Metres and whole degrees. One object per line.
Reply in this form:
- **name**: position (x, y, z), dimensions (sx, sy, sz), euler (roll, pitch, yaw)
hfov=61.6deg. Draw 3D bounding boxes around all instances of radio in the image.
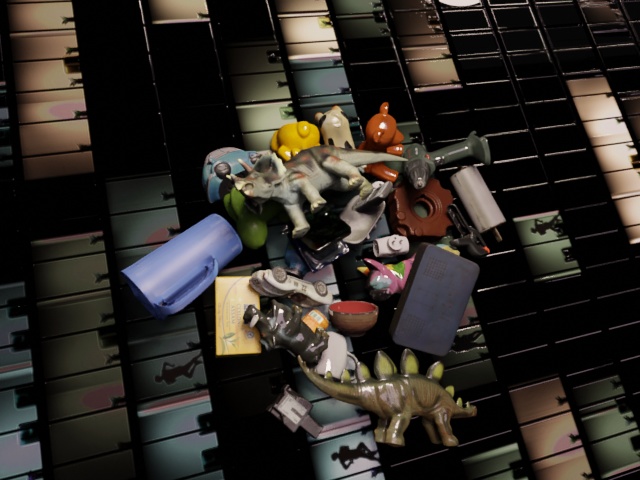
- **radio**: position (0.249, 0.131, 1.178), dimensions (0.131, 0.073, 0.229), euler (19, 94, -1)

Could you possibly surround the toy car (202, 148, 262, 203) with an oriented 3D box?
- **toy car**: position (-0.216, -0.167, 1.255), dimensions (0.162, 0.109, 0.103), euler (-34, 67, -28)

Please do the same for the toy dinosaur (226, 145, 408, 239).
- **toy dinosaur**: position (-0.013, -0.141, 1.154), dimensions (0.405, 0.131, 0.192), euler (-29, 69, -30)

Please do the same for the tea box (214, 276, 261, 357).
- **tea box**: position (-0.181, 0.168, 1.172), dimensions (0.098, 0.068, 0.169), euler (-2, 72, -14)

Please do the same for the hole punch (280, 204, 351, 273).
- **hole punch**: position (-0.002, -0.004, 1.184), dimensions (0.142, 0.092, 0.116), euler (-31, 56, -20)

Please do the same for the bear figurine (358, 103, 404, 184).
- **bear figurine**: position (0.161, -0.234, 1.309), dimensions (0.132, 0.196, 0.120), euler (17, 67, -8)

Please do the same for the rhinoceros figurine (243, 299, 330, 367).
- **rhinoceros figurine**: position (-0.071, 0.190, 1.126), dimensions (0.190, 0.073, 0.112), euler (37, 82, -10)

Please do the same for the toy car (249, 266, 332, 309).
- **toy car**: position (-0.062, 0.108, 1.180), dimensions (0.201, 0.073, 0.056), euler (21, 59, -35)

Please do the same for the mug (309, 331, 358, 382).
- **mug**: position (0.033, 0.261, 1.185), dimensions (0.110, 0.080, 0.107), euler (13, 61, -5)

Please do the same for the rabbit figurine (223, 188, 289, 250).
- **rabbit figurine**: position (-0.137, -0.066, 1.210), dimensions (0.159, 0.121, 0.170), euler (33, 65, -15)

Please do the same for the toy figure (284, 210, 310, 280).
- **toy figure**: position (-0.029, 0.012, 1.250), dimensions (0.089, 0.082, 0.180), euler (22, 66, -9)

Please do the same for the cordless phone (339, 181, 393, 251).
- **cordless phone**: position (0.107, -0.057, 1.246), dimensions (0.089, 0.184, 0.146), euler (37, 69, -4)

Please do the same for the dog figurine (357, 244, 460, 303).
- **dog figurine**: position (0.203, 0.072, 1.270), dimensions (0.219, 0.108, 0.191), euler (19, 70, -3)

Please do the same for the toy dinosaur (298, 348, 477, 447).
- **toy dinosaur**: position (0.162, 0.335, 1.150), dimensions (0.471, 0.105, 0.198), euler (12, 69, -27)

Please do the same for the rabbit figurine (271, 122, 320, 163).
- **rabbit figurine**: position (-0.043, -0.188, 1.287), dimensions (0.122, 0.162, 0.173), euler (7, 89, -23)

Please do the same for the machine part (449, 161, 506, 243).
- **machine part**: position (0.405, -0.103, 1.385), dimensions (0.079, 0.079, 0.243), euler (-22, 78, -18)

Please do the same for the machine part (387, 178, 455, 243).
- **machine part**: position (0.257, -0.077, 1.355), dimensions (0.179, 0.056, 0.179), euler (4, 71, -12)

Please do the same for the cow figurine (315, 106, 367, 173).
- **cow figurine**: position (0.053, -0.221, 1.311), dimensions (0.085, 0.127, 0.194), euler (-17, 110, -3)

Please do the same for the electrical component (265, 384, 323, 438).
- **electrical component**: position (-0.049, 0.371, 1.147), dimensions (0.119, 0.047, 0.075), euler (37, 69, 0)

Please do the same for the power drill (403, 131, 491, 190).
- **power drill**: position (0.303, -0.191, 1.309), dimensions (0.207, 0.232, 0.085), euler (-20, 114, 6)
